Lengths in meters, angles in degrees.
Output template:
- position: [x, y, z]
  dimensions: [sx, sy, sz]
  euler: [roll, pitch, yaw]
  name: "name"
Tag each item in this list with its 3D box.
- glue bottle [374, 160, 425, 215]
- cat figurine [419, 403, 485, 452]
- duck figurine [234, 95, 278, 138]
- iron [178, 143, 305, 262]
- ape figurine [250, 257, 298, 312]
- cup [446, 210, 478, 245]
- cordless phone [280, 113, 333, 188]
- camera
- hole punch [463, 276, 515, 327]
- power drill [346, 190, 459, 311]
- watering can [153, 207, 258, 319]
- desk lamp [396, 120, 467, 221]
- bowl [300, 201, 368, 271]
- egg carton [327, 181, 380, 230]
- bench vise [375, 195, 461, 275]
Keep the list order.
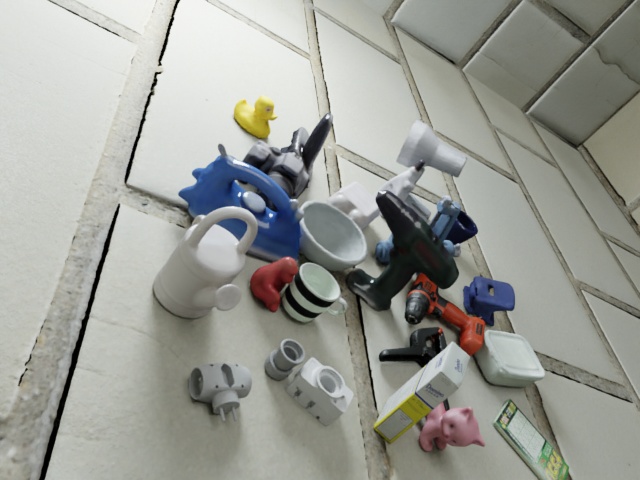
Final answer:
- position: [0.203, -0.135, 1.428]
  dimensions: [0.037, 0.173, 0.078]
  euler: [12, 42, -37]
  name: "glue bottle"
- position: [0.222, 0.306, 0.983]
  dimensions: [0.067, 0.117, 0.127]
  euler: [11, 43, -38]
  name: "cat figurine"
- position: [-0.145, -0.302, 1.344]
  dimensions: [0.104, 0.086, 0.078]
  euler: [41, 33, 0]
  name: "duck figurine"
- position: [-0.116, -0.063, 1.044]
  dimensions: [0.259, 0.141, 0.118]
  euler: [32, 34, -15]
  name: "iron"
- position: [-0.072, 0.066, 0.984]
  dimensions: [0.076, 0.092, 0.078]
  euler: [47, 33, 9]
  name: "ape figurine"
- position: [0.347, -0.030, 1.526]
  dimensions: [0.118, 0.094, 0.092]
  euler: [40, 33, -2]
  name: "cup"
- position: [-0.015, -0.222, 1.293]
  dimensions: [0.094, 0.184, 0.147]
  euler: [28, 35, -19]
  name: "cordless phone"
- position: [-0.095, -0.127, 1.177]
  dimensions: [0.143, 0.100, 0.137]
  euler: [33, 34, -13]
  name: "camera"
- position: [0.412, 0.140, 1.399]
  dimensions: [0.101, 0.091, 0.108]
  euler: [34, 33, -11]
  name: "hole punch"
- position: [0.150, 0.037, 1.139]
  dimensions: [0.230, 0.208, 0.076]
  euler: [38, 33, -5]
  name: "power drill"
- position: [-0.157, 0.029, 0.845]
  dimensions: [0.101, 0.193, 0.172]
  euler: [-12, 60, -51]
  name: "watering can"
- position: [0.269, -0.180, 1.511]
  dimensions: [0.203, 0.213, 0.118]
  euler: [41, 33, -1]
  name: "desk lamp"
- position: [0.011, 0.004, 1.157]
  dimensions: [0.168, 0.074, 0.167]
  euler: [27, 35, -21]
  name: "bowl"
- position: [0.077, -0.074, 1.323]
  dimensions: [0.107, 0.069, 0.151]
  euler: [44, 33, 4]
  name: "egg carton"
- position: [0.254, -0.017, 1.299]
  dimensions: [0.208, 0.219, 0.121]
  euler: [-3, 53, -48]
  name: "bench vise"
